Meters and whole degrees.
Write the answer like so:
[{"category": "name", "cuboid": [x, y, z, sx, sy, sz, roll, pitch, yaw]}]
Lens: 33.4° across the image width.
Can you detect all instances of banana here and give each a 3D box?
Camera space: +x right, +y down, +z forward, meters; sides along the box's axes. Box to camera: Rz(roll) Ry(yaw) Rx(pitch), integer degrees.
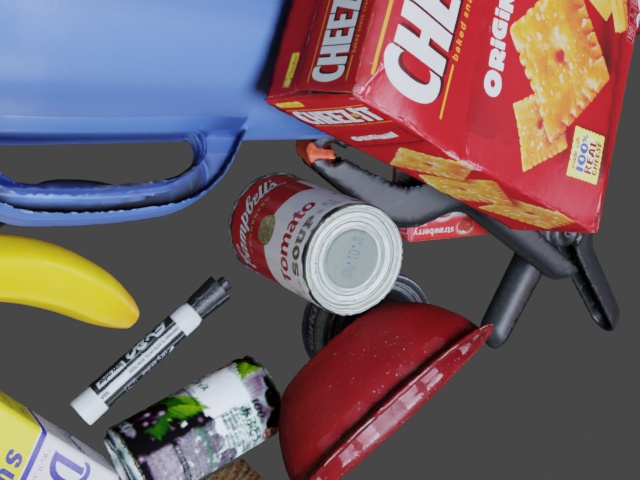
[{"category": "banana", "cuboid": [-0.181, 0.029, 0.574, 0.197, 0.037, 0.069, -10, 102, -47]}]

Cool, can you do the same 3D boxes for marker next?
[{"category": "marker", "cuboid": [-0.102, 0.065, 0.657, 0.121, 0.020, 0.020, -43, 119, -14]}]

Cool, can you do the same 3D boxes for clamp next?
[{"category": "clamp", "cuboid": [0.181, -0.002, 0.788, 0.120, 0.039, 0.171, 3, 100, -32]}, {"category": "clamp", "cuboid": [0.090, -0.064, 0.684, 0.209, 0.036, 0.164, 7, 99, -19]}]

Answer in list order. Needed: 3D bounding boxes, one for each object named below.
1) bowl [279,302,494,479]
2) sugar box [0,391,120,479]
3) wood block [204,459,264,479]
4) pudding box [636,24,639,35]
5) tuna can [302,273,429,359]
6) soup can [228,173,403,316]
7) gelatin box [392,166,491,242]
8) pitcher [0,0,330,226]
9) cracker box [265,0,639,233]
[{"category": "bowl", "cuboid": [0.028, 0.088, 0.645, 0.162, 0.162, 0.055, -38, 75, -17]}, {"category": "sugar box", "cuboid": [-0.206, 0.125, 0.597, 0.176, 0.048, 0.093, 41, 81, -29]}, {"category": "wood block", "cuboid": [-0.036, 0.262, 0.701, 0.090, 0.091, 0.206, -29, 115, -20]}, {"category": "pudding box", "cuboid": [0.241, -0.199, 0.744, 0.039, 0.090, 0.113, -27, 113, -24]}, {"category": "tuna can", "cuboid": [0.033, 0.059, 0.723, 0.086, 0.034, 0.086, -8, 107, -27]}, {"category": "soup can", "cuboid": [-0.004, 0.001, 0.647, 0.068, 0.102, 0.068, -8, 106, -28]}, {"category": "gelatin box", "cuboid": [0.093, -0.039, 0.734, 0.089, 0.030, 0.073, -4, 104, -28]}, {"category": "pitcher", "cuboid": [-0.089, -0.100, 0.558, 0.242, 0.145, 0.149, -1, 118, -32]}, {"category": "cracker box", "cuboid": [0.086, -0.111, 0.576, 0.213, 0.072, 0.164, 23, 77, -43]}]
